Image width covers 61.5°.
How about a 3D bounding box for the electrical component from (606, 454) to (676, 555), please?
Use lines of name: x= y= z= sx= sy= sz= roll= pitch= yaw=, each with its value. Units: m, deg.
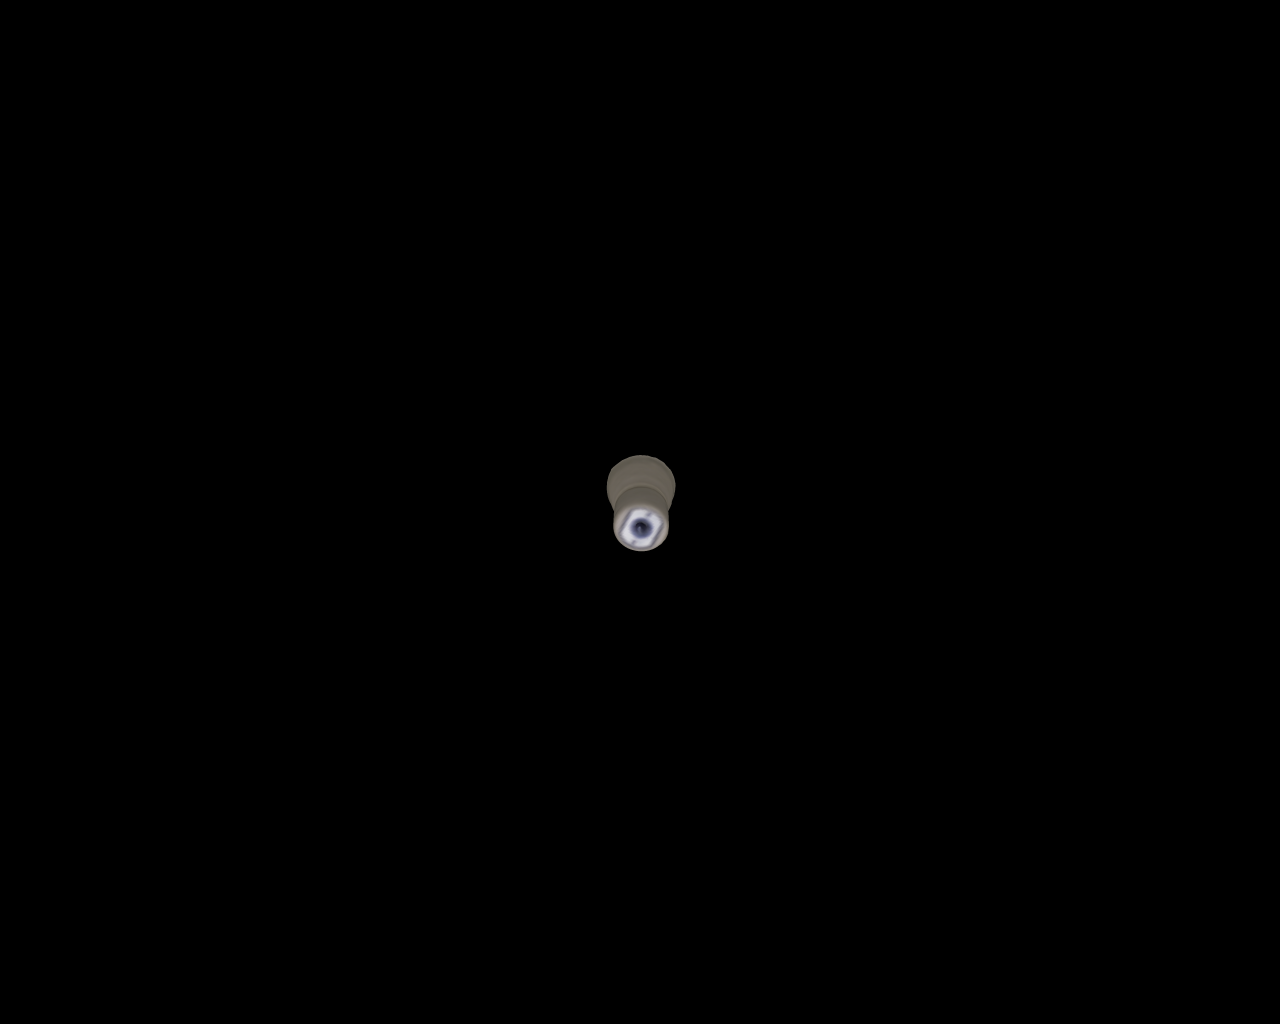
electrical component: x=0.001 y=-0.003 z=0.650 sx=0.044 sy=0.044 sz=0.065 roll=0 pitch=25 yaw=0
